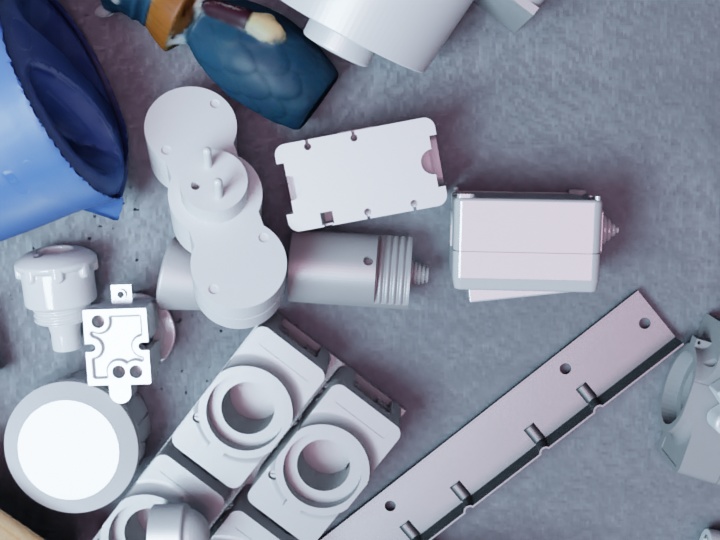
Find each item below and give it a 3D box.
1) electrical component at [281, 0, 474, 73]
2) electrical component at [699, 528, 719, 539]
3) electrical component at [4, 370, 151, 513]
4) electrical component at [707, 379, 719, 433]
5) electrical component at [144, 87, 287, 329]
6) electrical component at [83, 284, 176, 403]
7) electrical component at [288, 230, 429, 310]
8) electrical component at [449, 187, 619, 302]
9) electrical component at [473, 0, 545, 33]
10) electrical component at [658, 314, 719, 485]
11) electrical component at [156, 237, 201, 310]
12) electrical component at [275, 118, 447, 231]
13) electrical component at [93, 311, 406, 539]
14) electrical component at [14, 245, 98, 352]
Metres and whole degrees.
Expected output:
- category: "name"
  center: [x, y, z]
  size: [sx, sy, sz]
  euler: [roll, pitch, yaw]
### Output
- category: "electrical component"
  center: [0.000, -0.146, 0.585]
  size: [0.108, 0.108, 0.060]
  euler: [28, 105, -1]
- category: "electrical component"
  center: [0.236, 0.179, 0.650]
  size: [0.065, 0.044, 0.044]
  euler: [11, 98, 6]
- category: "electrical component"
  center: [-0.169, 0.102, 0.654]
  size: [0.080, 0.051, 0.080]
  euler: [0, 98, 3]
- category: "electrical component"
  center: [0.223, 0.072, 0.575]
  size: [0.066, 0.055, 0.048]
  euler: [-33, 97, 6]
- category: "electrical component"
  center: [-0.080, -0.042, 0.593]
  size: [0.052, 0.073, 0.138]
  euler: [-17, 72, -12]
- category: "electrical component"
  center: [-0.137, 0.040, 0.641]
  size: [0.048, 0.055, 0.066]
  euler: [-2, 98, 3]
- category: "electrical component"
  center: [0.000, 0.000, 0.635]
  size: [0.081, 0.043, 0.043]
  euler: [4, 98, 2]
- category: "electrical component"
  center: [0.100, -0.015, 0.618]
  size: [0.096, 0.061, 0.061]
  euler: [1, 98, 3]
- category: "electrical component"
  center: [0.031, -0.211, 0.572]
  size: [0.186, 0.105, 0.060]
  euler: [36, 98, -2]
- category: "electrical component"
  center: [0.213, 0.077, 0.631]
  size: [0.056, 0.050, 0.089]
  euler: [17, 98, 0]
- category: "electrical component"
  center: [-0.088, 0.007, 0.640]
  size: [0.055, 0.045, 0.045]
  euler: [12, 98, 1]
- category: "electrical component"
  center: [0.002, -0.056, 0.620]
  size: [0.089, 0.055, 0.050]
  euler: [-10, 97, 4]
- category: "electrical component"
  center: [-0.071, 0.131, 0.648]
  size: [0.105, 0.060, 0.186]
  euler: [38, 98, -3]
- category: "electrical component"
  center: [-0.180, 0.018, 0.647]
  size: [0.048, 0.048, 0.062]
  euler: [-3, 105, 3]
